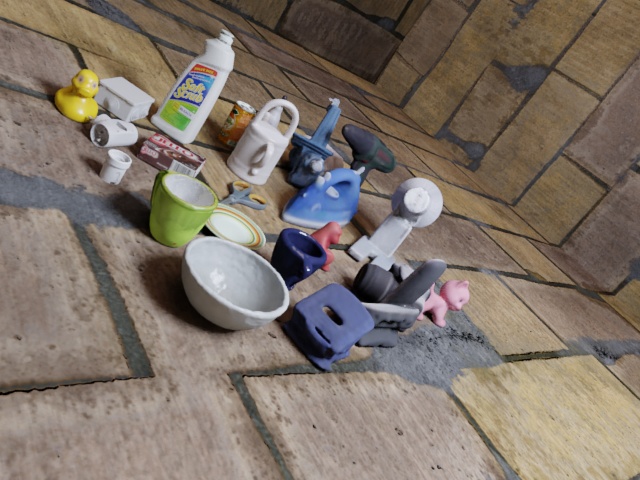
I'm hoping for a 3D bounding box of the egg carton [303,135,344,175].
[{"bbox_3d":[-0.004,-0.235,1.618,0.150,0.069,0.108,47,25,27],"label":"egg carton"}]

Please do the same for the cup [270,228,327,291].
[{"bbox_3d":[-0.046,0.048,0.968,0.092,0.095,0.117,24,25,-24],"label":"cup"}]

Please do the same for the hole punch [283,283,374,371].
[{"bbox_3d":[0.016,0.131,0.893,0.108,0.091,0.101,45,24,22],"label":"hole punch"}]

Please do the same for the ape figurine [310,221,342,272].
[{"bbox_3d":[0.010,0.004,1.136,0.076,0.092,0.078,33,23,-6],"label":"ape figurine"}]

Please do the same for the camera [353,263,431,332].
[{"bbox_3d":[0.142,0.088,1.142,0.137,0.100,0.143,30,23,-11],"label":"camera"}]

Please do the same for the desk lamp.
[{"bbox_3d":[0.186,-0.040,1.308,0.118,0.213,0.204,38,23,7],"label":"desk lamp"}]

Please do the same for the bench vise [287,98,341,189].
[{"bbox_3d":[0.003,-0.238,1.438,0.122,0.219,0.207,17,29,-37],"label":"bench vise"}]

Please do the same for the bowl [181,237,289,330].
[{"bbox_3d":[-0.131,0.075,0.822,0.168,0.074,0.167,29,23,-14],"label":"bowl"}]

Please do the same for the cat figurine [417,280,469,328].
[{"bbox_3d":[0.265,0.121,1.225,0.128,0.117,0.067,19,27,-33],"label":"cat figurine"}]

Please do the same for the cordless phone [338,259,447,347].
[{"bbox_3d":[0.129,0.095,1.000,0.148,0.185,0.094,7,35,-49],"label":"cordless phone"}]

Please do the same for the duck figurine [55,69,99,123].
[{"bbox_3d":[-0.445,-0.280,1.073,0.078,0.086,0.104,20,27,-32],"label":"duck figurine"}]

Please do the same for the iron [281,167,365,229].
[{"bbox_3d":[0.017,-0.109,1.303,0.118,0.141,0.259,42,23,16],"label":"iron"}]

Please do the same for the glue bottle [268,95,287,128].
[{"bbox_3d":[-0.127,-0.279,1.398,0.037,0.173,0.078,35,22,1],"label":"glue bottle"}]

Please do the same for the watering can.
[{"bbox_3d":[-0.124,-0.233,1.286,0.101,0.194,0.172,11,33,-45],"label":"watering can"}]

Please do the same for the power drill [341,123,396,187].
[{"bbox_3d":[0.089,-0.183,1.462,0.230,0.208,0.075,7,35,-48],"label":"power drill"}]
